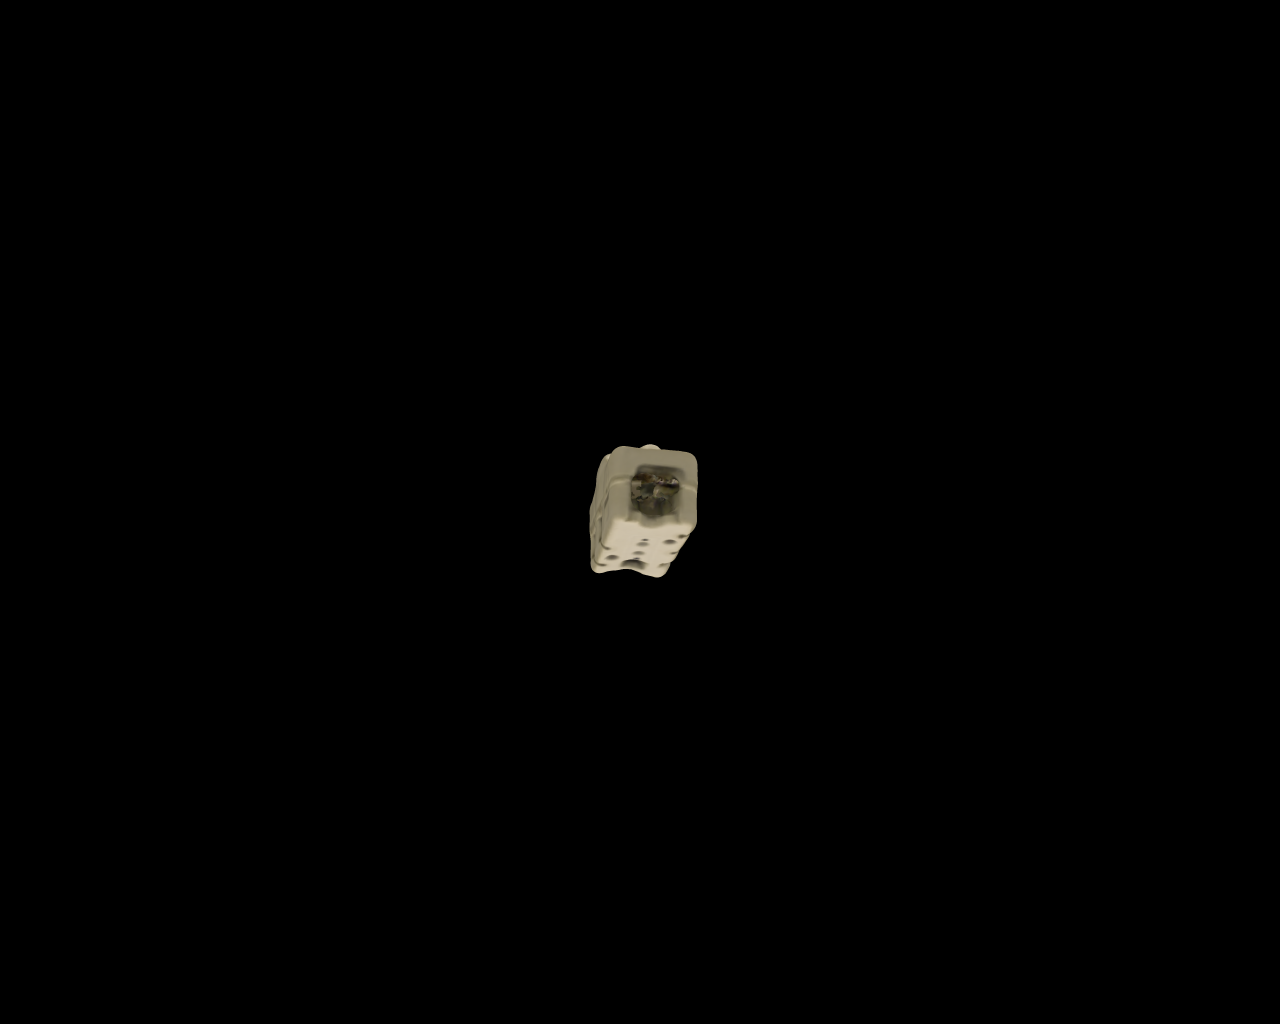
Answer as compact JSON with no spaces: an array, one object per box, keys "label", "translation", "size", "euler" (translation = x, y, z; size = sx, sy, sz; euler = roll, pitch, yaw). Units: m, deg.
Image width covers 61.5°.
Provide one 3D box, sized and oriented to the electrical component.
[{"label":"electrical component","translation":[0.001,-0.003,0.650],"size":[0.050,0.056,0.089],"euler":[5,-24,-10]}]
